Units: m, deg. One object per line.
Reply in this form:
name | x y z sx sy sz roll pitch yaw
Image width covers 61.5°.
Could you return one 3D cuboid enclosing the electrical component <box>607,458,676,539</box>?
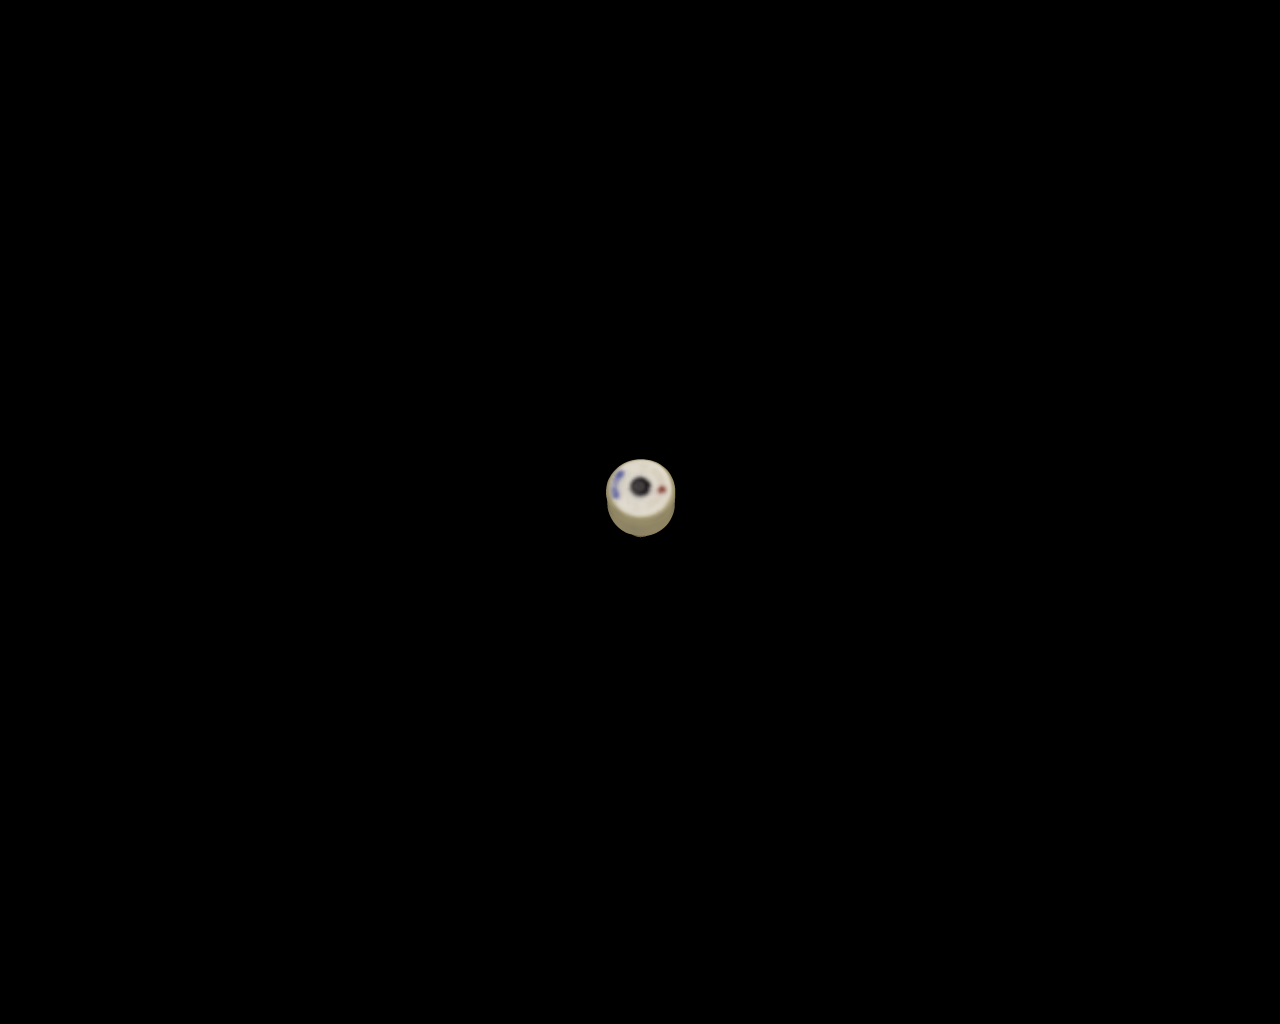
electrical component | 0.001 -0.003 0.650 0.040 0.040 0.078 0 -21 0
